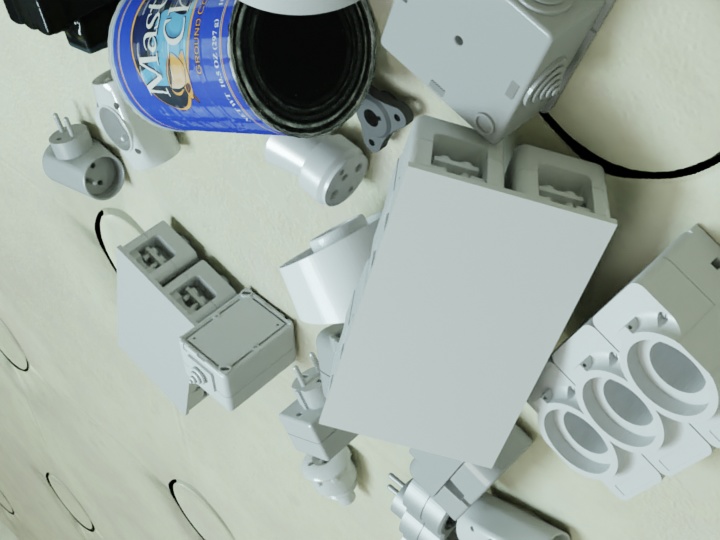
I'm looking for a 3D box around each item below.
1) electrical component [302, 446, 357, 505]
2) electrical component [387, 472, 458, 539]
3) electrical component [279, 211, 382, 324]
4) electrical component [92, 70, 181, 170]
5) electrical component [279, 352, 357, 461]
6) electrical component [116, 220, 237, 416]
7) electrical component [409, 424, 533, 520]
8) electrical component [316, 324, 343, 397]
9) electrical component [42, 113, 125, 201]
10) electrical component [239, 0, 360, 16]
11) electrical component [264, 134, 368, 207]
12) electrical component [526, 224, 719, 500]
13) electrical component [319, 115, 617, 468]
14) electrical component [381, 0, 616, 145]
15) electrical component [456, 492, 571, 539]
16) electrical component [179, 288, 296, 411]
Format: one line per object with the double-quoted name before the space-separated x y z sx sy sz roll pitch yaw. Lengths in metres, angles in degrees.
"electrical component" -0.023 0.192 0.995 0.048 0.048 0.062 18 143 45
"electrical component" 0.050 0.195 0.884 0.074 0.052 0.138 36 147 25
"electrical component" 0.000 0.000 0.699 0.099 0.099 0.064 -19 101 59
"electrical component" -0.191 -0.126 0.878 0.079 0.044 0.077 14 134 48
"electrical component" -0.032 0.104 0.887 0.047 0.066 0.076 7 129 51
"electrical component" -0.175 0.047 1.030 0.105 0.060 0.186 43 150 15
"electrical component" 0.076 0.133 0.779 0.059 0.054 0.095 45 150 13
"electrical component" 0.012 0.071 0.787 0.095 0.054 0.059 25 129 50
"electrical component" -0.263 -0.109 0.998 0.077 0.044 0.079 22 139 42
"electrical component" -0.031 -0.176 0.539 0.108 0.108 0.060 40 155 21
"electrical component" -0.029 -0.074 0.707 0.055 0.045 0.045 39 148 21
"electrical component" 0.156 0.058 0.575 0.089 0.062 0.150 47 150 9
"electrical component" 0.053 0.015 0.594 0.105 0.060 0.186 15 128 -4
"electrical component" 0.062 -0.121 0.523 0.100 0.048 0.099 44 150 13
"electrical component" 0.120 0.216 0.819 0.077 0.043 0.079 20 137 43
"electrical component" -0.109 0.075 0.931 0.062 0.096 0.061 35 147 29
